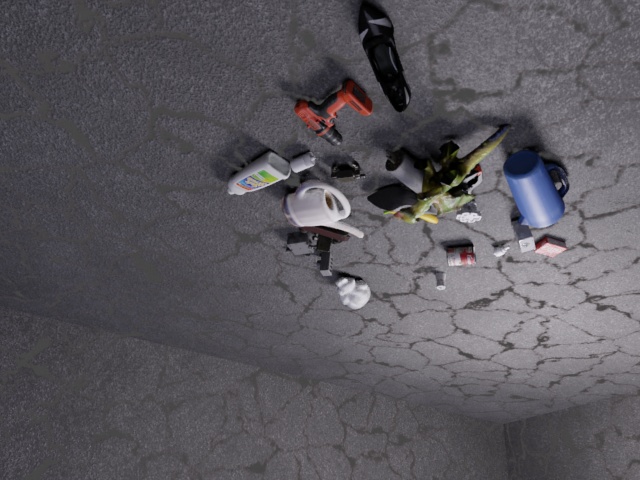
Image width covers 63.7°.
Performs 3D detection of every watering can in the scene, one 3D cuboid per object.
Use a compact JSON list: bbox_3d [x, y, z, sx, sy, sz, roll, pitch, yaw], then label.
[{"bbox_3d":[0.005,-0.089,1.775,0.223,0.106,0.341,-8,144,24],"label":"watering can"}]

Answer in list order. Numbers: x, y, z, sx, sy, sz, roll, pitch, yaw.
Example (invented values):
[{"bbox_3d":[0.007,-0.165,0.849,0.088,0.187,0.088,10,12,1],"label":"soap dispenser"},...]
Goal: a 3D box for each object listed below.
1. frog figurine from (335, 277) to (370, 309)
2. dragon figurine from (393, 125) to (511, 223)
[{"bbox_3d":[0.143,0.218,2.229,0.138,0.125,0.156,-31,132,-3],"label":"frog figurine"},{"bbox_3d":[0.399,-0.169,1.538,0.408,0.125,0.239,-29,148,11],"label":"dragon figurine"}]
